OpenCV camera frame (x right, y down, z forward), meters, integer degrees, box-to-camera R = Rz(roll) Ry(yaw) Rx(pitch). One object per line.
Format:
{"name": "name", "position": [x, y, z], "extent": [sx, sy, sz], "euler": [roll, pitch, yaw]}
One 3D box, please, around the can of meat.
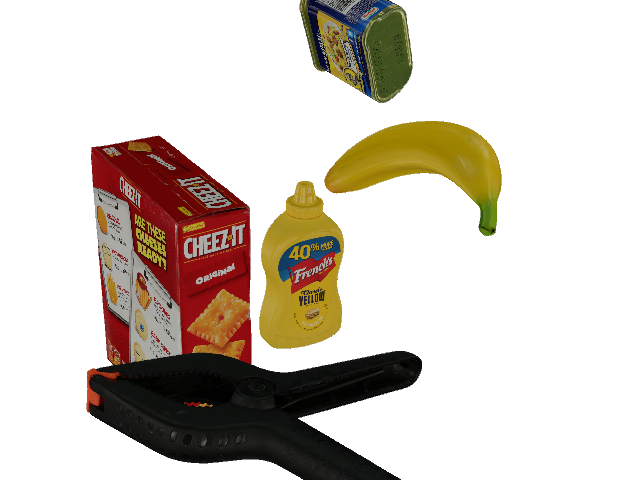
{"name": "can of meat", "position": [0.035, -0.185, 0.977], "extent": [0.057, 0.102, 0.084], "euler": [-40, 54, -19]}

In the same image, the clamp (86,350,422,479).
{"name": "clamp", "position": [-0.033, 0.099, 0.641], "extent": [0.210, 0.036, 0.164], "euler": [10, 23, 8]}

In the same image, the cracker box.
{"name": "cracker box", "position": [-0.121, 0.041, 0.883], "extent": [0.072, 0.214, 0.164], "euler": [-15, 33, -30]}

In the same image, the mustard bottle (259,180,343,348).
{"name": "mustard bottle", "position": [-0.020, 0.024, 1.197], "extent": [0.096, 0.192, 0.058], "euler": [-12, 29, -26]}

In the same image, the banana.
{"name": "banana", "position": [0.068, -0.055, 0.763], "extent": [0.037, 0.069, 0.198], "euler": [39, -11, -31]}
